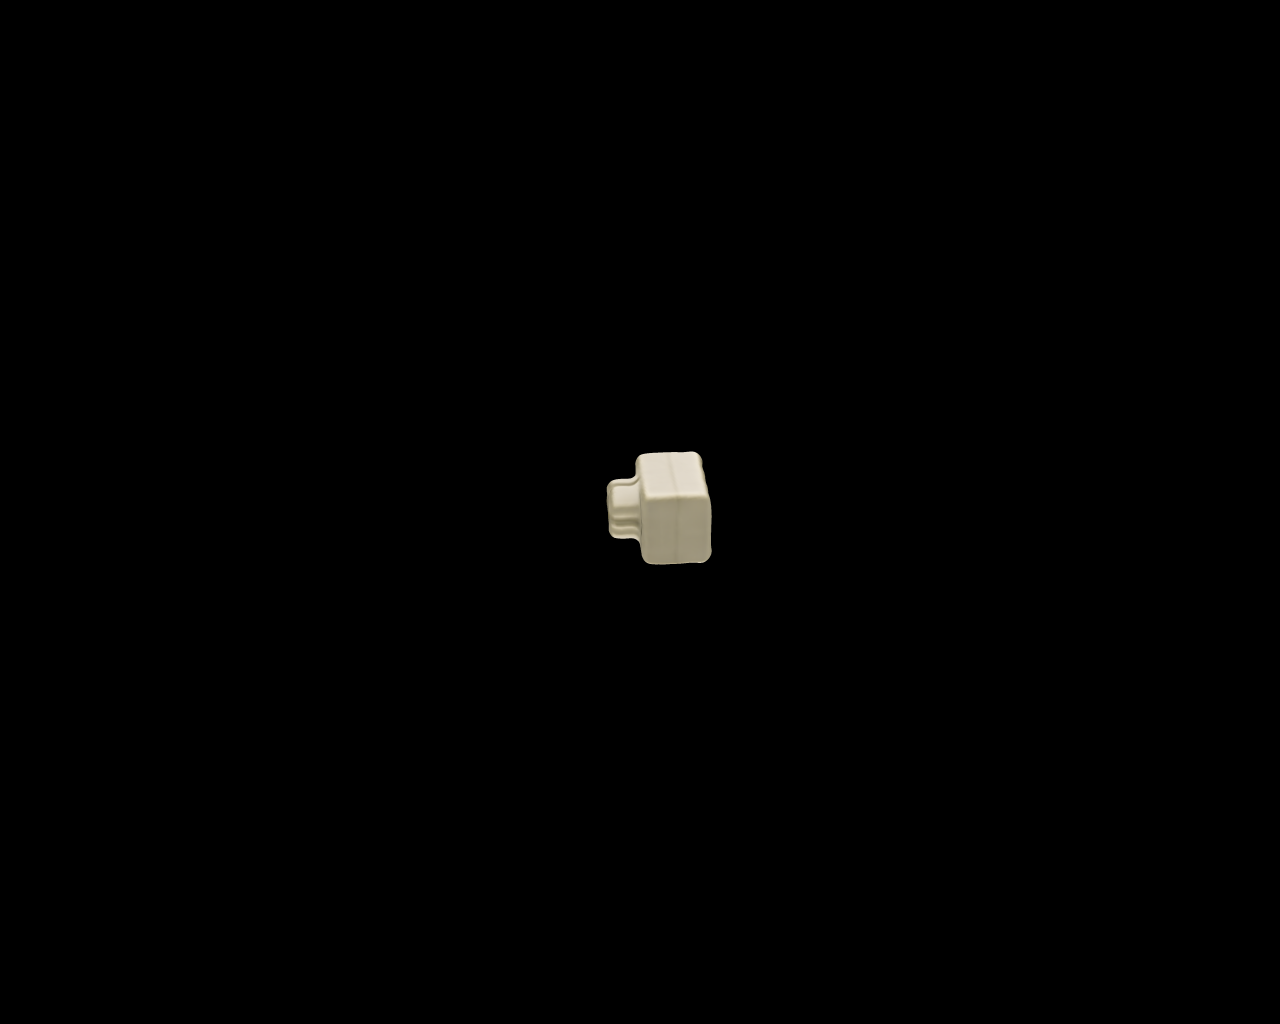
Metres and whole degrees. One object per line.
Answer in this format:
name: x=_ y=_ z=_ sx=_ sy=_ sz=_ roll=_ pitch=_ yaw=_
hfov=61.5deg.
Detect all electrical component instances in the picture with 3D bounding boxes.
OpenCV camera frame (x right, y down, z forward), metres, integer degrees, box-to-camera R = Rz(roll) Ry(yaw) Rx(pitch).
electrical component: x=0.001 y=-0.003 z=0.650 sx=0.077 sy=0.047 sz=0.066 roll=-2 pitch=27 yaw=-3
